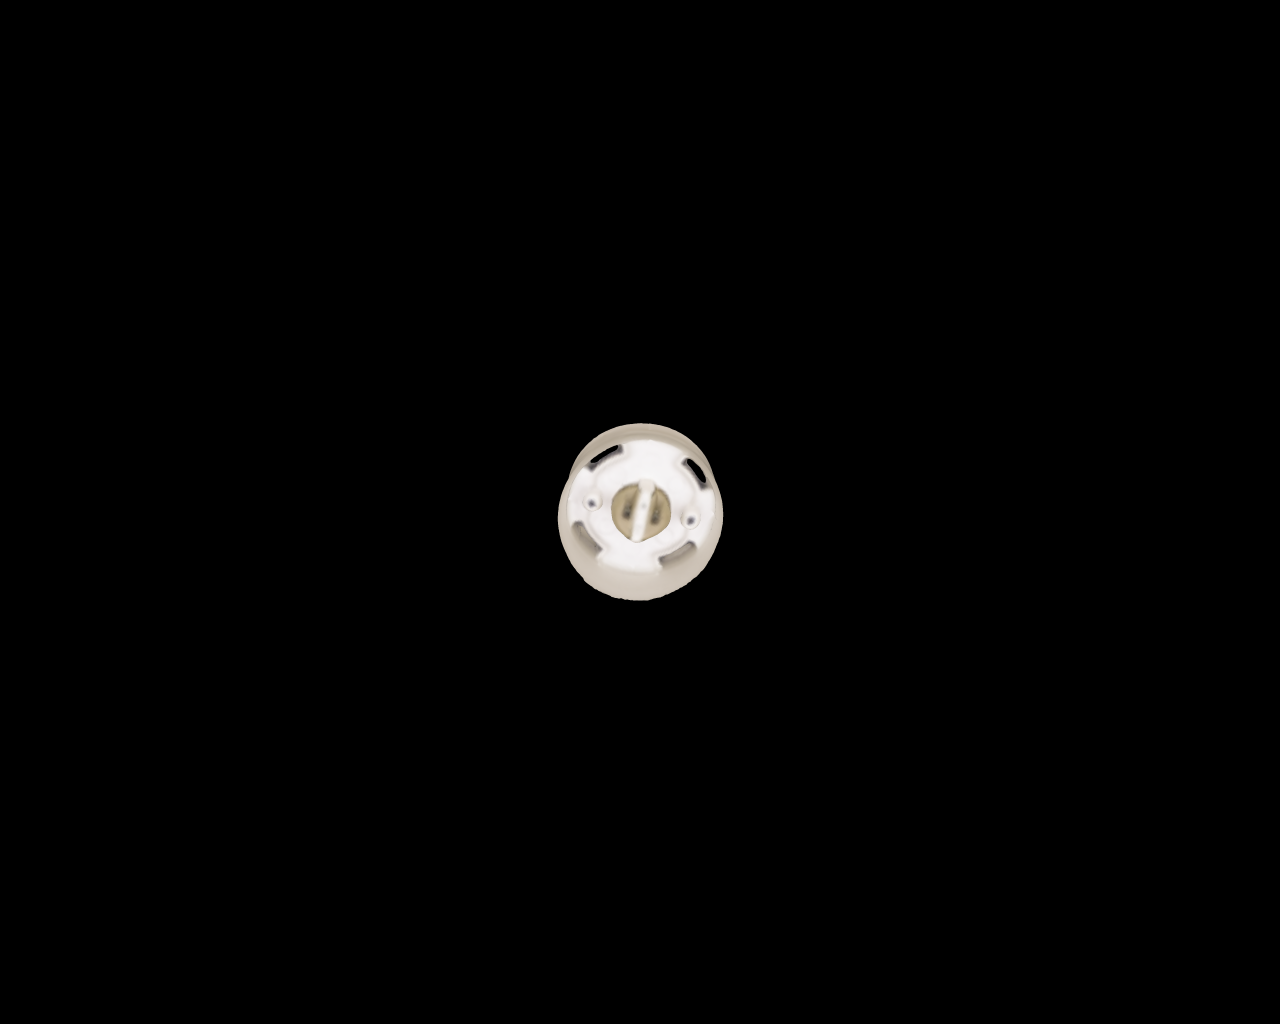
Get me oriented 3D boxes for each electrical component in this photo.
[{"bbox_3d":[0.001,-0.003,0.650,0.099,0.099,0.064,0,28,0],"label":"electrical component"}]
